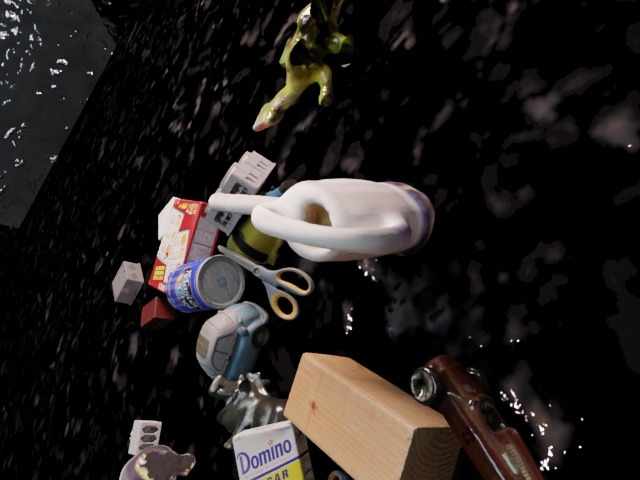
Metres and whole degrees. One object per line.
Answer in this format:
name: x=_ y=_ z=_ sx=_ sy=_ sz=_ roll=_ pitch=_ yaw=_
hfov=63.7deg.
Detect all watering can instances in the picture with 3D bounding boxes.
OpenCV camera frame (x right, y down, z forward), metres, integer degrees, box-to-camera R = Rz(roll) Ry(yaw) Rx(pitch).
watering can: x=0.002 y=-0.035 z=0.701 sx=0.350 sy=0.225 sz=0.103 roll=20 pitch=109 yaw=53

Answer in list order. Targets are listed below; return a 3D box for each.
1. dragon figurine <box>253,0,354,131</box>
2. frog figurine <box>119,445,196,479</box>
dragon figurine: x=-0.025 y=-0.393 z=1.002 sx=0.409 sy=0.121 sz=0.245 roll=-65 pitch=29 yaw=4
frog figurine: x=-0.316 y=0.468 z=0.951 sx=0.157 sy=0.122 sz=0.140 roll=-63 pitch=4 yaw=25
